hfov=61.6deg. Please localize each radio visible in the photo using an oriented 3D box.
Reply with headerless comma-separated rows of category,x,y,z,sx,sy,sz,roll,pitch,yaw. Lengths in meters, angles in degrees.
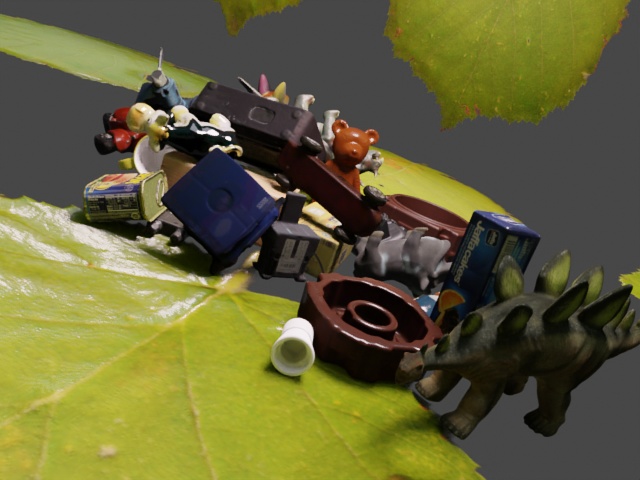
radio,-0.110,-0.188,0.944,0.230,0.073,0.131,20,-20,17

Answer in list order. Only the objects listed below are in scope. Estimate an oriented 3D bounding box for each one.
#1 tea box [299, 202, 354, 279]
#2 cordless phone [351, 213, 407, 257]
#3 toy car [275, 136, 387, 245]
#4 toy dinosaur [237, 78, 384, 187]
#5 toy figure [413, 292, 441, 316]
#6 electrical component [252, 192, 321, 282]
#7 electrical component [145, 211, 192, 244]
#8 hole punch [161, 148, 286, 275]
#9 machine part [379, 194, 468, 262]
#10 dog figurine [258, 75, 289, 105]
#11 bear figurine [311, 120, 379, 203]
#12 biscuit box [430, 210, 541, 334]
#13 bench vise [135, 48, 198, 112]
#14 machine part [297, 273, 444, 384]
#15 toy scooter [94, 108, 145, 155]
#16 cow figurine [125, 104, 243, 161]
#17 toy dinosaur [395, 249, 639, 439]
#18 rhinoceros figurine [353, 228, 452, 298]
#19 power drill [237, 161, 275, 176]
tea box,-0.002,-0.003,0.873,0.098,0.068,0.169,24,20,12
cordless phone,0.136,0.005,1.016,0.184,0.088,0.147,22,14,-34
toy car,0.013,-0.079,0.819,0.202,0.089,0.053,42,21,24
toy dinosaur,-0.035,-0.212,1.215,0.404,0.192,0.131,10,-19,-43
toy figure,0.174,0.106,0.771,0.154,0.058,0.064,-2,66,-52
electrical component,-0.041,-0.003,0.752,0.075,0.119,0.048,11,22,-34
electrical component,-0.214,-0.021,0.778,0.063,0.021,0.094,19,17,-3
hole punch,-0.129,-0.044,0.707,0.116,0.142,0.092,36,-17,28
machine part,0.224,-0.026,1.152,0.201,0.087,0.201,31,19,30
dog figurine,-0.155,-0.279,1.271,0.109,0.219,0.191,28,19,34
bear figurine,0.056,-0.147,1.148,0.120,0.195,0.132,19,19,-15
biscuit box,0.191,0.066,0.661,0.059,0.202,0.063,7,21,-31
bench vise,-0.259,-0.278,1.153,0.241,0.223,0.129,3,50,8
machine part,0.058,0.104,0.651,0.179,0.056,0.179,18,19,-6
toy scooter,-0.360,-0.218,1.057,0.135,0.075,0.184,-14,29,-5
cow figurine,-0.206,-0.157,0.822,0.167,0.068,0.098,5,30,-35
toy dinosaur,0.264,0.116,0.609,0.471,0.198,0.105,4,27,-36
rhinoceros figurine,0.148,0.036,0.864,0.190,0.112,0.073,3,-7,-11
power drill,-0.195,-0.142,1.079,0.232,0.086,0.208,6,16,-37
